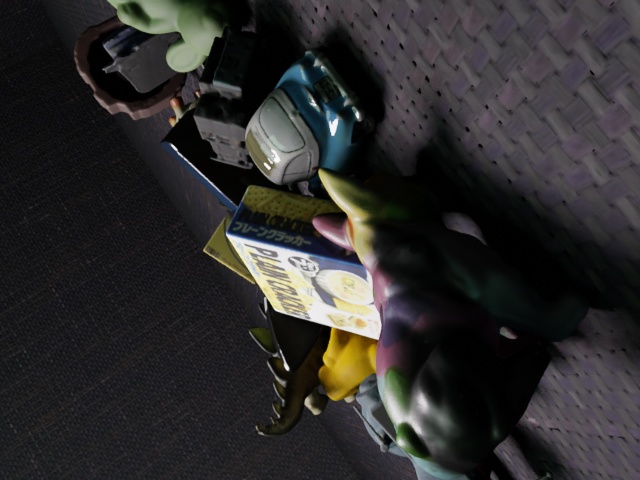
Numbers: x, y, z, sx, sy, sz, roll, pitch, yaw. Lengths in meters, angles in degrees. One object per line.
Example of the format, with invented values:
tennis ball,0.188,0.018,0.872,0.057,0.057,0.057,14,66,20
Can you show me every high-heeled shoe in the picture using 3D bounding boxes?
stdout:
high-heeled shoe,-0.043,0.094,0.793,0.145,0.086,0.249,109,171,-54

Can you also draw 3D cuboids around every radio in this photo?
radio,-0.132,-0.094,0.814,0.229,0.073,0.131,45,172,-25

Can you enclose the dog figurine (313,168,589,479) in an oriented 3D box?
dog figurine,0.065,0.039,0.411,0.219,0.191,0.108,37,154,19

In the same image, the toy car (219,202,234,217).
toy car,-0.140,-0.039,1.094,0.202,0.056,0.073,40,164,37

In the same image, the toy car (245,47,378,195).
toy car,-0.017,-0.100,0.511,0.109,0.103,0.161,55,166,3

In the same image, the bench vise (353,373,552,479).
bench vise,0.142,0.238,0.681,0.224,0.129,0.240,36,-170,4

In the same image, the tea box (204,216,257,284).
tea box,-0.128,0.016,0.888,0.098,0.068,0.169,33,175,-6

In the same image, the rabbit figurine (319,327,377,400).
rabbit figurine,0.043,0.122,0.770,0.162,0.122,0.173,90,162,-59

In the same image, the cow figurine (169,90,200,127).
cow figurine,-0.203,-0.190,0.931,0.127,0.085,0.195,64,162,-4

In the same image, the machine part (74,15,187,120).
machine part,-0.316,-0.293,0.910,0.179,0.179,0.056,57,168,-3

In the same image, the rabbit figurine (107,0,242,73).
rabbit figurine,-0.165,-0.261,0.618,0.170,0.121,0.159,39,164,9

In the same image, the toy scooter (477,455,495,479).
toy scooter,0.199,0.362,0.722,0.184,0.135,0.075,54,166,15

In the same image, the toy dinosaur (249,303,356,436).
toy dinosaur,-0.028,0.189,0.882,0.198,0.105,0.472,50,-167,-15

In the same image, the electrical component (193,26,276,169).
electrical component,-0.088,-0.154,0.577,0.058,0.115,0.134,12,165,1

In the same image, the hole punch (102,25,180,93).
hole punch,-0.272,-0.307,0.830,0.092,0.142,0.115,59,177,6
